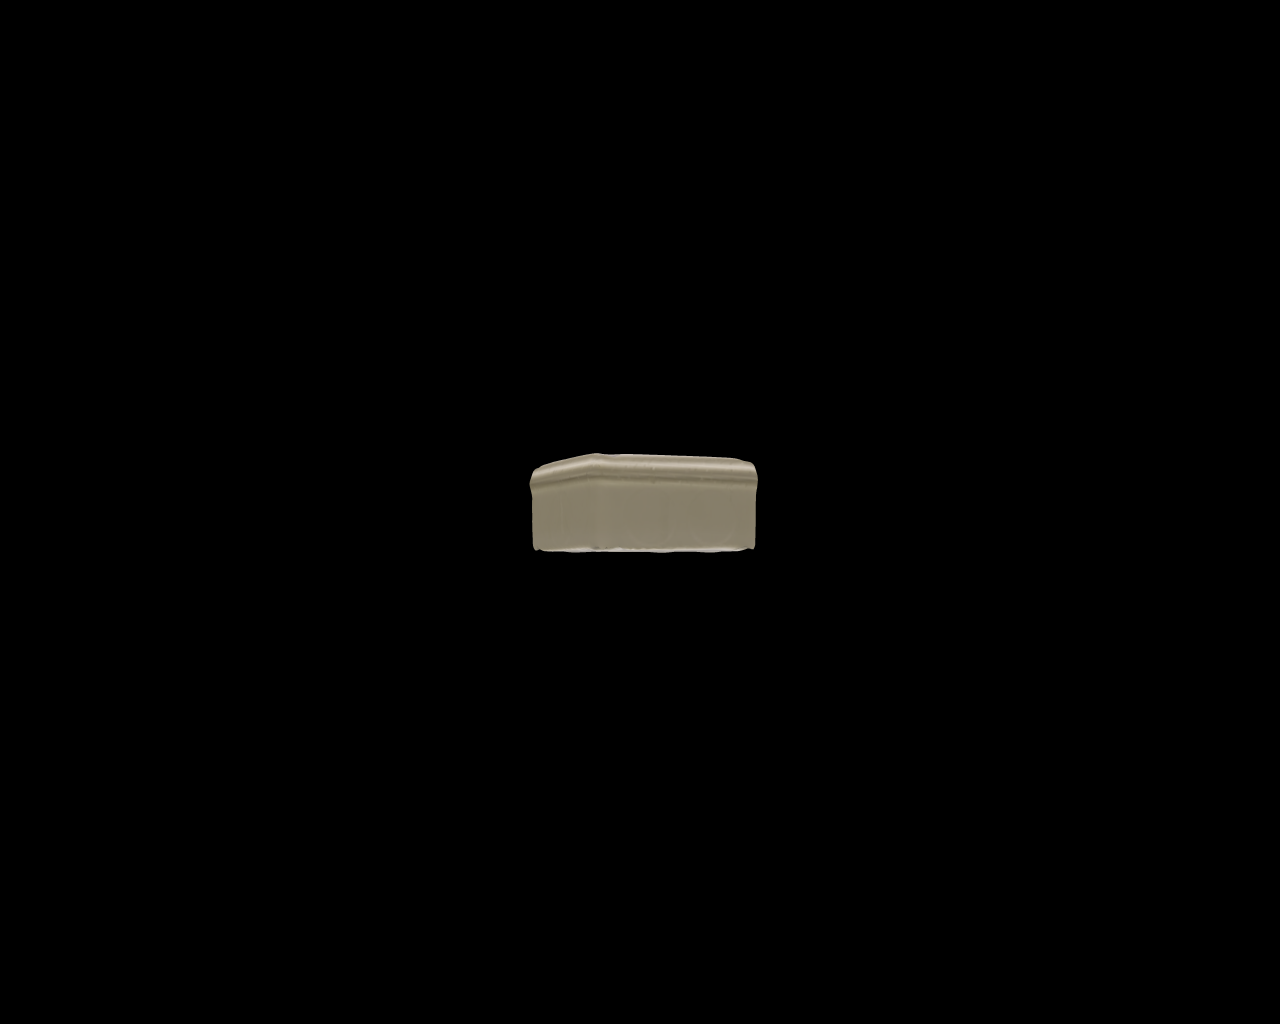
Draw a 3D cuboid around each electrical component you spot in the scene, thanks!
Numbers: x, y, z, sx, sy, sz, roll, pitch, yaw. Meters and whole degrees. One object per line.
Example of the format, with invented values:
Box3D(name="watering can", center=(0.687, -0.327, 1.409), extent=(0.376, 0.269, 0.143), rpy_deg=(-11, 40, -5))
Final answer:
Box3D(name="electrical component", center=(0.001, -0.003, 0.650), extent=(0.109, 0.056, 0.108), rpy_deg=(1, -2, -28))
